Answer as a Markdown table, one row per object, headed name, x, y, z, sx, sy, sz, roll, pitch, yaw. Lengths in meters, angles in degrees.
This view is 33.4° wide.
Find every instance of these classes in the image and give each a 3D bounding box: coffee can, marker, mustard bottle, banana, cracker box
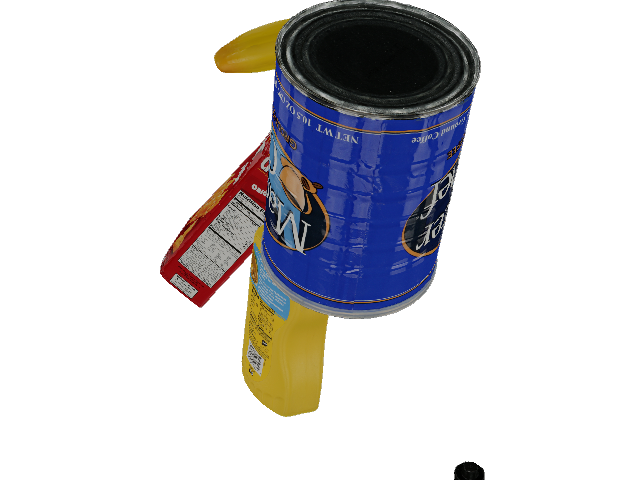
| name | x | y | z | sx | sy | sz | roll | pitch | yaw |
| --- | --- | --- | --- | --- | --- | --- | --- | --- | --- |
| coffee can | 0.022 | -0.042 | 0.572 | 0.102 | 0.140 | 0.103 | 4 | 43 | -4 |
| marker | 0.091 | 0.187 | 0.686 | 0.020 | 0.121 | 0.020 | 1 | 36 | -1 |
| mustard bottle | -0.026 | 0.042 | 0.873 | 0.058 | 0.192 | 0.096 | -7 | 30 | -23 |
| banana | 0.019 | -0.145 | 0.826 | 0.198 | 0.069 | 0.037 | 12 | -35 | 11 |
| cracker box | -0.081 | -0.047 | 1.213 | 0.072 | 0.214 | 0.164 | 39 | 26 | -9 |
